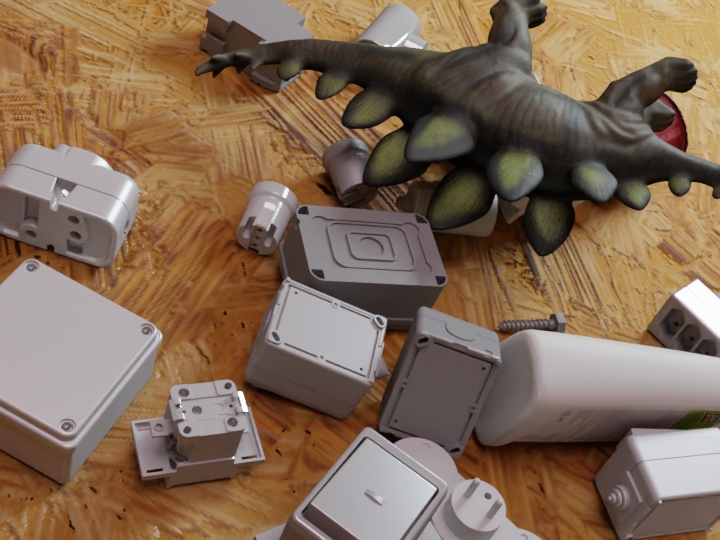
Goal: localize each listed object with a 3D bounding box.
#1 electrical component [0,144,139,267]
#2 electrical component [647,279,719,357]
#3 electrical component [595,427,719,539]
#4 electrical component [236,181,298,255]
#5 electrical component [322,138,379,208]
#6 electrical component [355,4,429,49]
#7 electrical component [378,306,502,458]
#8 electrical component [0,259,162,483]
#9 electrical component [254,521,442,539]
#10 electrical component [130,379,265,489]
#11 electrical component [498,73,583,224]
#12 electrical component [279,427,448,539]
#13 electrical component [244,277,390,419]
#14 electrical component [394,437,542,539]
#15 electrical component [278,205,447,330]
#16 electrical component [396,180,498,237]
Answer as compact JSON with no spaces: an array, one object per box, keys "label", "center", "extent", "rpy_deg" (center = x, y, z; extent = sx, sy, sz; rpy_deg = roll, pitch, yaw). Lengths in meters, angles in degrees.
[{"label":"electrical component","center":[-0.216,-0.051,0.794],"extent":[0.095,0.053,0.059],"rpy_deg":[19,46,-3]},{"label":"electrical component","center":[0.295,0.043,0.899],"extent":[0.077,0.047,0.065],"rpy_deg":[-25,62,-36]},{"label":"electrical component","center":[0.214,0.150,0.765],"extent":[0.096,0.061,0.061],"rpy_deg":[-1,50,-21]},{"label":"electrical component","center":[-0.074,-0.040,0.847],"extent":[0.040,0.040,0.046],"rpy_deg":[21,52,-1]},{"label":"electrical component","center":[-0.007,-0.081,0.907],"extent":[0.040,0.040,0.046],"rpy_deg":[-5,57,-24]},{"label":"electrical component","center":[0.040,-0.212,1.036],"extent":[0.079,0.043,0.077],"rpy_deg":[28,46,6]},{"label":"electrical component","center":[0.053,0.082,0.756],"extent":[0.062,0.096,0.061],"rpy_deg":[20,19,-2]},{"label":"electrical component","center":[-0.203,0.063,0.696],"extent":[0.109,0.056,0.108],"rpy_deg":[28,46,6]},{"label":"electrical component","center":[0.021,0.228,0.626],"extent":[0.105,0.060,0.186],"rpy_deg":[-16,57,-30]},{"label":"electrical component","center":[-0.102,0.104,0.691],"extent":[0.081,0.063,0.042],"rpy_deg":[-4,53,-24]},{"label":"electrical component","center":[0.153,-0.105,0.964],"extent":[0.063,0.079,0.121],"rpy_deg":[25,37,-40]},{"label":"electrical component","center":[0.005,0.138,0.615],"extent":[0.062,0.061,0.096],"rpy_deg":[35,47,12]},{"label":"electrical component","center":[-0.027,0.061,0.763],"extent":[0.096,0.061,0.061],"rpy_deg":[23,46,-9]},{"label":"electrical component","center":[0.071,0.161,0.695],"extent":[0.138,0.073,0.052],"rpy_deg":[41,49,18]},{"label":"electrical component","center":[0.000,0.000,0.820],"extent":[0.113,0.057,0.078],"rpy_deg":[3,48,-22]},{"label":"electrical component","center":[0.070,-0.053,0.906],"extent":[0.081,0.043,0.043],"rpy_deg":[5,49,-16]}]
